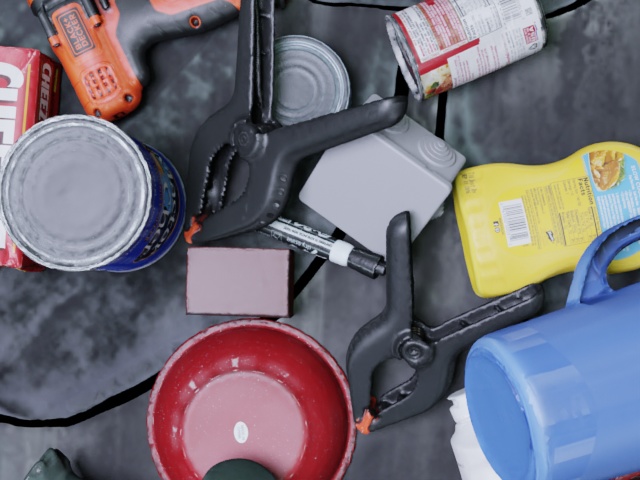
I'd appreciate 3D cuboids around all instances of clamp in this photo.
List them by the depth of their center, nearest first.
[{"bbox_3d":[-0.045,-0.083,0.760,0.210,0.036,0.165,-48,65,33],"label":"clamp"},{"bbox_3d":[0.063,0.063,0.765,0.120,0.039,0.172,39,110,-1],"label":"clamp"}]

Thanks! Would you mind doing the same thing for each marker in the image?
[{"bbox_3d":[-0.005,0.001,0.792,0.121,0.020,0.020,22,89,20],"label":"marker"}]

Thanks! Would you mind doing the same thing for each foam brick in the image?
[{"bbox_3d":[-0.059,0.031,0.793,0.078,0.053,0.051,2,89,3],"label":"foam brick"}]

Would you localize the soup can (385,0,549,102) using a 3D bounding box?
[{"bbox_3d":[0.107,-0.152,0.784,0.102,0.068,0.068,-23,88,1],"label":"soup can"}]

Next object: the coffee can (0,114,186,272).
[{"bbox_3d":[-0.156,-0.029,0.754,0.103,0.140,0.103,0,88,2],"label":"coffee can"}]

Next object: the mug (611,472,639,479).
[{"bbox_3d":[0.241,0.206,0.762,0.117,0.081,0.093,36,90,3],"label":"mug"}]

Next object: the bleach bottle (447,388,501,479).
[{"bbox_3d":[0.156,0.222,0.754,0.068,0.102,0.251,-24,87,-7],"label":"bleach bottle"}]

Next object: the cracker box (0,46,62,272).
[{"bbox_3d":[-0.312,-0.065,0.796,0.213,0.072,0.164,4,89,2],"label":"cracker box"}]

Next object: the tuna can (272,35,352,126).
[{"bbox_3d":[-0.018,-0.110,0.804,0.086,0.034,0.086,0,88,2],"label":"tuna can"}]

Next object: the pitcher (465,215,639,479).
[{"bbox_3d":[0.222,0.077,0.712,0.242,0.149,0.145,-14,130,-15],"label":"pitcher"}]

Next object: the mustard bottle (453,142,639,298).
[{"bbox_3d":[0.199,-0.021,0.781,0.191,0.058,0.096,-11,82,2],"label":"mustard bottle"}]

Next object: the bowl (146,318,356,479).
[{"bbox_3d":[-0.053,0.139,0.789,0.162,0.055,0.162,0,88,2],"label":"bowl"}]

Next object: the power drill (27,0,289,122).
[{"bbox_3d":[-0.129,-0.204,0.801,0.187,0.057,0.184,-25,91,4],"label":"power drill"}]
